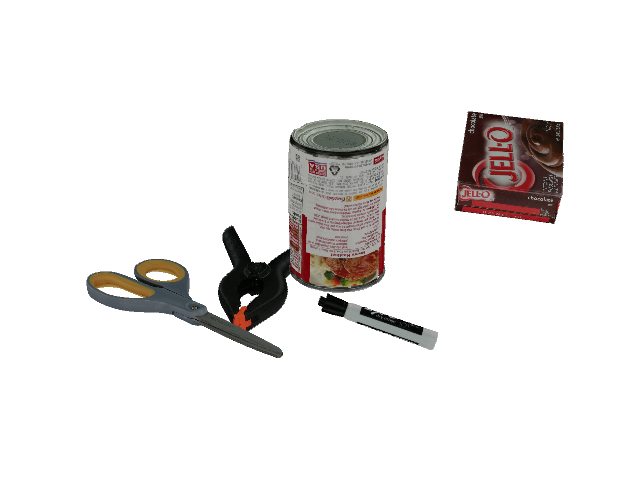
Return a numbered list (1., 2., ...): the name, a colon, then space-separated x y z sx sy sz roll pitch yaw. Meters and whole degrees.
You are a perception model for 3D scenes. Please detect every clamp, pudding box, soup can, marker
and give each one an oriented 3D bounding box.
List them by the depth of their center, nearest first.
1. soup can: 0.012 -0.025 0.733 0.068 0.102 0.068 0 25 0
2. pudding box: 0.171 -0.067 0.962 0.090 0.039 0.113 8 40 6
3. marker: 0.055 0.079 1.046 0.121 0.020 0.020 19 1 2
4. clamp: -0.062 0.040 1.237 0.120 0.039 0.171 -5 41 7

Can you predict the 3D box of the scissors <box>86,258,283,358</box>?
1. scissors: -0.102 0.052 0.895 0.202 0.016 0.096 13 26 22
